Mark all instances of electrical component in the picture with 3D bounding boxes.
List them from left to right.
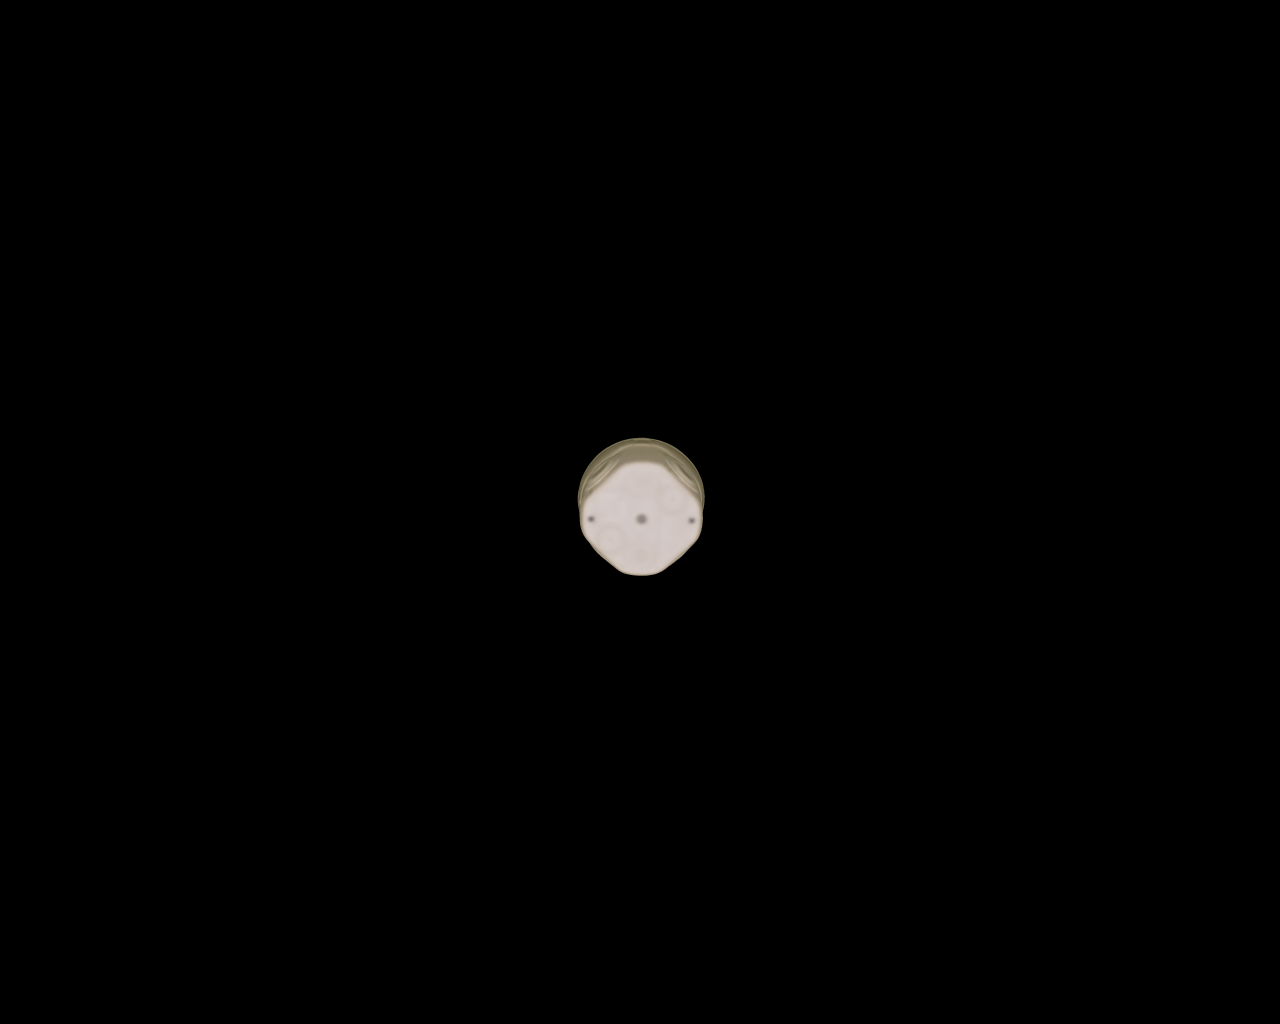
[{"bbox_3d":[0.001,-0.003,0.650,0.080,0.080,0.051,0,16,0],"label":"electrical component"}]
